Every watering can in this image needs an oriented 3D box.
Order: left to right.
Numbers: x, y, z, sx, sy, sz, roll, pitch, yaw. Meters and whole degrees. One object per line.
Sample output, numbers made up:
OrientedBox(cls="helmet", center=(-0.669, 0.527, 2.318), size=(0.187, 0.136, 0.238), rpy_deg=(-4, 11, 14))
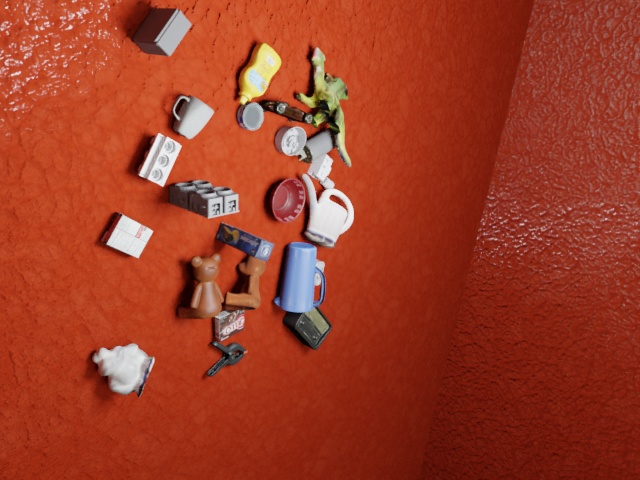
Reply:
OrientedBox(cls="watering can", center=(0.006, -0.098, 1.938), size=(0.344, 0.104, 0.226), rpy_deg=(29, 80, -46))

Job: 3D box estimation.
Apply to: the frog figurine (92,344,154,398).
OrientedBox(cls="frog figurine", center=(-0.559, 0.356, 1.442), size=(0.159, 0.124, 0.137), rpy_deg=(23, 95, -16))

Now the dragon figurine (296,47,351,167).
OrientedBox(cls="dragon figurine", center=(0.053, -0.483, 1.827), size=(0.402, 0.122, 0.248), rpy_deg=(59, 45, -33))
